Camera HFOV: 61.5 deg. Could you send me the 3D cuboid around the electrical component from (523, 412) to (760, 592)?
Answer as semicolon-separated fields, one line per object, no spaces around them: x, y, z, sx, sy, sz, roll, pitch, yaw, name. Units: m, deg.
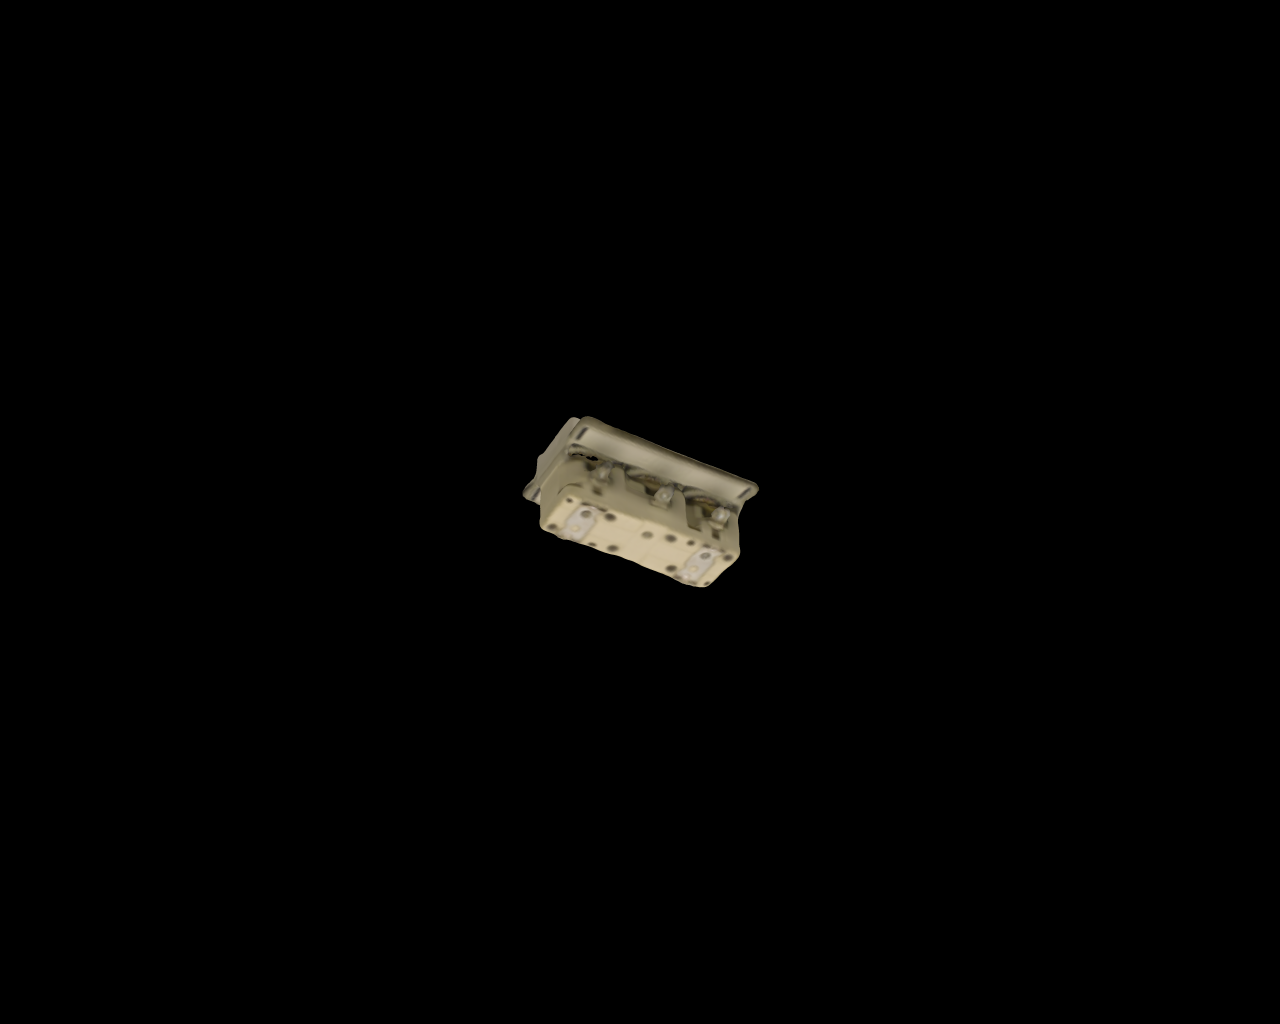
0.001;-0.003;0.650;0.121;0.063;0.078;21;-45;-24;electrical component
